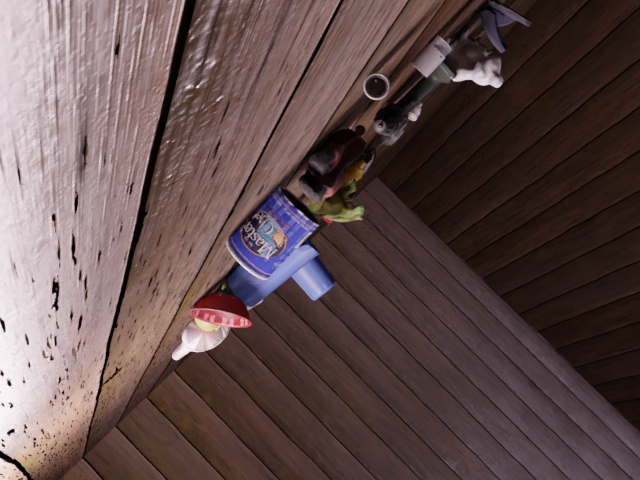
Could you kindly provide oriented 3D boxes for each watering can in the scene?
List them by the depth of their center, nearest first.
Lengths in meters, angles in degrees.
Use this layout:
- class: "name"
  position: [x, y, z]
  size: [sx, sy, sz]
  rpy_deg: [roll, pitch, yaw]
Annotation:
- class: "watering can"
  position: [-0.321, 0.266, 1.642]
  size: [0.351, 0.104, 0.221]
  rpy_deg: [-35, -5, -18]

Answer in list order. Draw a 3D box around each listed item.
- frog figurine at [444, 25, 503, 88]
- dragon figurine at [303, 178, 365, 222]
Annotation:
- class: "frog figurine"
  position: [0.365, -0.415, 1.234]
  size: [0.120, 0.160, 0.140]
  rpy_deg: [-46, -2, 41]
- class: "dragon figurine"
  position: [0.005, -0.077, 1.536]
  size: [0.243, 0.123, 0.405]
  rpy_deg: [-17, -13, -6]
